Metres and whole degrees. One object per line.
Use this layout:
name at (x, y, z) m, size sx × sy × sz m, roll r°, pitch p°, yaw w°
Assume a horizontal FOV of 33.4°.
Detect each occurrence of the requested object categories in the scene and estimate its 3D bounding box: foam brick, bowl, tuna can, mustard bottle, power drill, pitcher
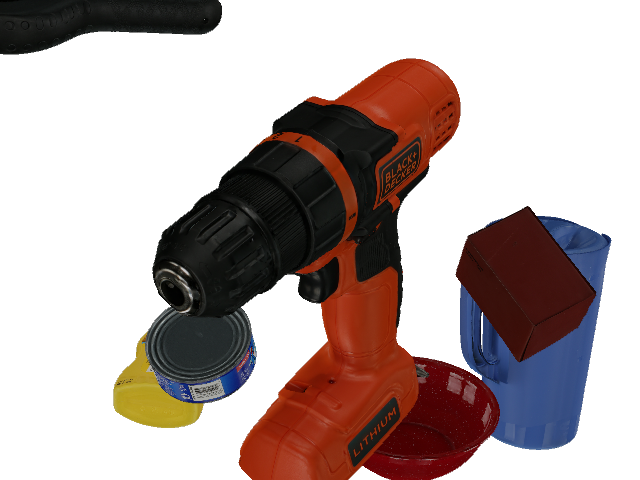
foam brick at (0.133, 0.028, 0.701) m, size 0.051 × 0.078 × 0.053 m, roll -24°, pitch -27°, yaw -17°
bowl at (0.081, 0.170, 0.975) m, size 0.162 × 0.055 × 0.162 m, roll 0°, pitch 27°, yaw 0°
tuna can at (-0.095, 0.088, 0.854) m, size 0.086 × 0.086 × 0.034 m, roll 0°, pitch -42°, yaw 9°
mustard bottle at (-0.167, 0.139, 1.227) m, size 0.096 × 0.058 × 0.191 m, roll 6°, pitch 25°, yaw 4°
power drill at (-0.001, 0.030, 0.477) m, size 0.057 × 0.188 × 0.184 m, roll 25°, pitch 43°, yaw 27°
pitcher at (0.229, 0.102, 1.167) m, size 0.149 × 0.243 × 0.145 m, roll 5°, pitch 18°, yaw 12°

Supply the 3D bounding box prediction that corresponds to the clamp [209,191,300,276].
clamp at (-0.021, 0.016, 1.046) m, size 0.210 × 0.036 × 0.164 m, roll 19°, pitch 20°, yaw -5°

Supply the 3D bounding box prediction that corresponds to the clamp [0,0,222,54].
clamp at (-0.158, -0.146, 0.636) m, size 0.171 × 0.039 × 0.120 m, roll -11°, pitch 31°, yaw -29°
